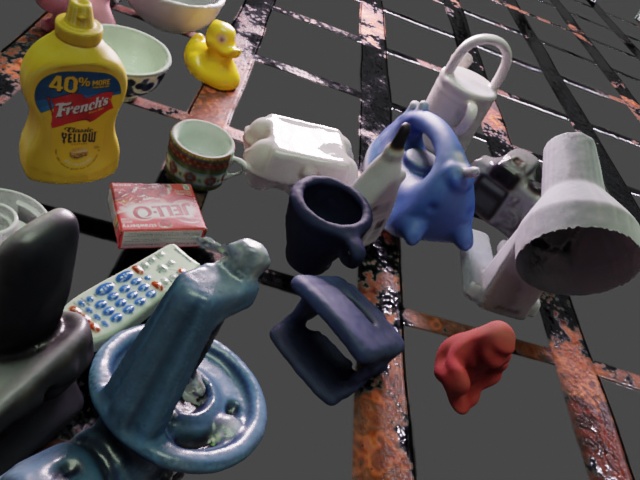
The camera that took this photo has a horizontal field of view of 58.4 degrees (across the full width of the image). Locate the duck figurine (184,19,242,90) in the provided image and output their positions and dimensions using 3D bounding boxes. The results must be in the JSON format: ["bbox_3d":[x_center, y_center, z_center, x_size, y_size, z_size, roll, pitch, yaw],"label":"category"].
[{"bbox_3d":[-0.155,-0.287,0.856,0.078,0.086,0.104,-23,59,-43],"label":"duck figurine"}]

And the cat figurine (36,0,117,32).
[{"bbox_3d":[-0.340,-0.334,0.786,0.128,0.117,0.067,-18,55,-40],"label":"cat figurine"}]

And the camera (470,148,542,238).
[{"bbox_3d":[0.300,-0.081,0.853,0.143,0.101,0.137,41,42,18],"label":"camera"}]

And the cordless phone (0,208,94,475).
[{"bbox_3d":[-0.209,0.068,0.353,0.094,0.185,0.148,29,39,5],"label":"cordless phone"}]

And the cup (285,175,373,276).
[{"bbox_3d":[0.006,0.002,0.611,0.092,0.095,0.117,-5,48,-32],"label":"cup"}]

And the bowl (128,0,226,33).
[{"bbox_3d":[-0.241,-0.385,0.930,0.168,0.074,0.167,15,40,-13],"label":"bowl"}]

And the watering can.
[{"bbox_3d":[0.231,-0.245,0.927,0.101,0.194,0.172,1,45,-27],"label":"watering can"}]

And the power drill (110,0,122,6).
[{"bbox_3d":[-0.354,-0.476,0.866,0.230,0.208,0.075,-4,47,-31],"label":"power drill"}]

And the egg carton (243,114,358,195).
[{"bbox_3d":[-0.025,-0.102,0.731,0.150,0.069,0.107,9,42,-19],"label":"egg carton"}]

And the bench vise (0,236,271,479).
[{"bbox_3d":[-0.098,0.107,0.340,0.121,0.219,0.208,28,39,4],"label":"bench vise"}]

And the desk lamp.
[{"bbox_3d":[0.251,-0.004,0.653,0.118,0.213,0.203,18,39,-8],"label":"desk lamp"}]

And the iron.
[{"bbox_3d":[0.133,-0.108,0.765,0.119,0.141,0.258,5,43,-22],"label":"iron"}]

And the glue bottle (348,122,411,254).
[{"bbox_3d":[0.064,-0.059,0.648,0.078,0.173,0.037,-20,56,-41],"label":"glue bottle"}]

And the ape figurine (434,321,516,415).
[{"bbox_3d":[0.159,0.116,0.566,0.078,0.092,0.076,6,43,-22],"label":"ape figurine"}]

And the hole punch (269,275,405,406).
[{"bbox_3d":[0.022,0.078,0.537,0.101,0.091,0.108,-22,58,-42],"label":"hole punch"}]
